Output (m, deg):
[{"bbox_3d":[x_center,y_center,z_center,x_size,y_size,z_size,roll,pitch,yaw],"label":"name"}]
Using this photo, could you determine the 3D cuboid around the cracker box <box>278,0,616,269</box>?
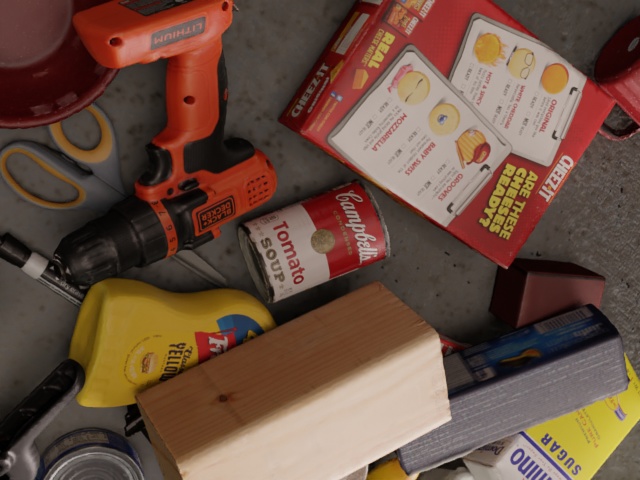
[{"bbox_3d":[0.101,-0.102,0.839,0.213,0.072,0.164,32,93,-24],"label":"cracker box"}]

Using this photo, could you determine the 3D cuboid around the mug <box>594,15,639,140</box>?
[{"bbox_3d":[0.274,-0.130,0.888,0.081,0.093,0.117,39,125,-18],"label":"mug"}]

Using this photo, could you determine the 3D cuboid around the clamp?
[{"bbox_3d":[-0.246,0.147,0.761,0.120,0.039,0.172,7,128,-30],"label":"clamp"}]

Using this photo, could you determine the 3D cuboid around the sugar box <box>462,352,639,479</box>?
[{"bbox_3d":[0.210,0.166,0.930,0.176,0.048,0.093,-44,113,-26],"label":"sugar box"}]

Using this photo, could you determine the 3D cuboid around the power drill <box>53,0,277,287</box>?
[{"bbox_3d":[-0.115,-0.072,0.738,0.184,0.057,0.188,-30,133,-32],"label":"power drill"}]

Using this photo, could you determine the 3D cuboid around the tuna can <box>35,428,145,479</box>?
[{"bbox_3d":[-0.181,0.194,0.839,0.086,0.034,0.086,-5,105,-17],"label":"tuna can"}]

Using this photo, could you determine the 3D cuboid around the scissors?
[{"bbox_3d":[-0.140,-0.038,0.803,0.201,0.016,0.096,23,96,-23],"label":"scissors"}]

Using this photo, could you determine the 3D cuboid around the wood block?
[{"bbox_3d":[-0.017,0.123,0.784,0.205,0.091,0.090,-24,124,-18],"label":"wood block"}]

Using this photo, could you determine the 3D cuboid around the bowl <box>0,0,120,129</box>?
[{"bbox_3d":[-0.210,-0.159,0.726,0.162,0.055,0.162,-5,105,-18],"label":"bowl"}]

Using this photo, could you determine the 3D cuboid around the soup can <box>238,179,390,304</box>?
[{"bbox_3d":[-0.005,0.001,0.831,0.102,0.069,0.068,-21,110,-12],"label":"soup can"}]

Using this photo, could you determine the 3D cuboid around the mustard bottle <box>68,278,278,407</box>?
[{"bbox_3d":[-0.090,0.083,0.818,0.191,0.058,0.096,6,112,-32],"label":"mustard bottle"}]

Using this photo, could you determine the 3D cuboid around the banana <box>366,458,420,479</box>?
[{"bbox_3d":[0.022,0.259,0.906,0.037,0.070,0.198,29,92,-33],"label":"banana"}]

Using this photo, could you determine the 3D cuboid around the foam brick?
[{"bbox_3d":[0.195,0.047,0.919,0.078,0.053,0.051,5,102,-19],"label":"foam brick"}]

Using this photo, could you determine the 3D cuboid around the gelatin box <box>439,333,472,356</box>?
[{"bbox_3d":[0.108,0.122,0.921,0.089,0.030,0.073,21,98,-22],"label":"gelatin box"}]

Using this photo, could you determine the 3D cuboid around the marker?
[{"bbox_3d":[-0.193,0.032,0.801,0.121,0.020,0.020,37,90,-23],"label":"marker"}]
